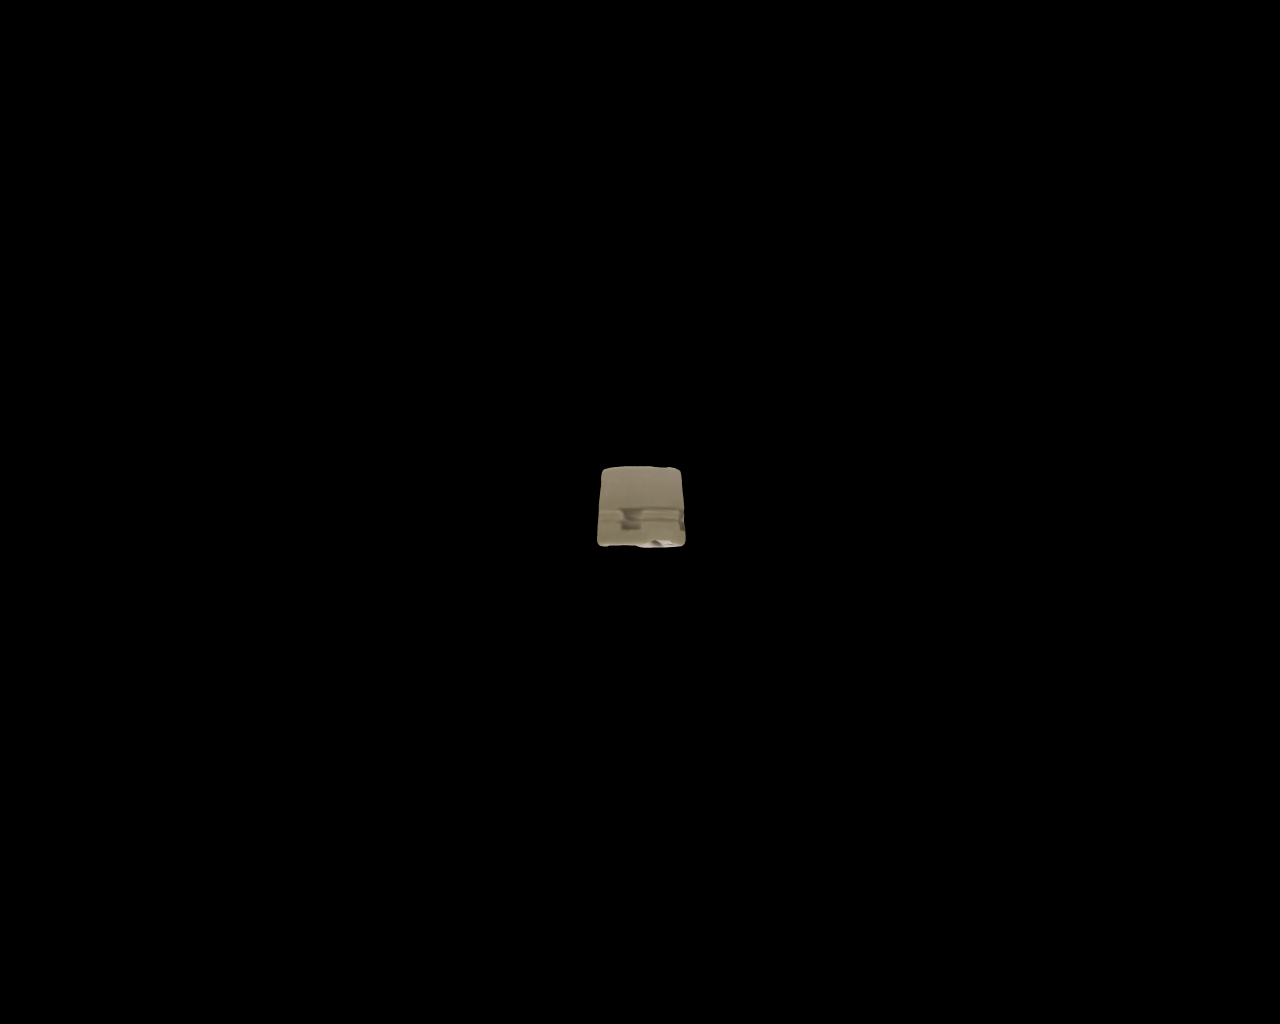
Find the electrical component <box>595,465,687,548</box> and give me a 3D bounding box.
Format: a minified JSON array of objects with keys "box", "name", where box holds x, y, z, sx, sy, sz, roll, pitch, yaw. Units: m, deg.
[{"box":[0.001,-0.003,0.650,0.055,0.047,0.055,0,-5,0],"name":"electrical component"}]
